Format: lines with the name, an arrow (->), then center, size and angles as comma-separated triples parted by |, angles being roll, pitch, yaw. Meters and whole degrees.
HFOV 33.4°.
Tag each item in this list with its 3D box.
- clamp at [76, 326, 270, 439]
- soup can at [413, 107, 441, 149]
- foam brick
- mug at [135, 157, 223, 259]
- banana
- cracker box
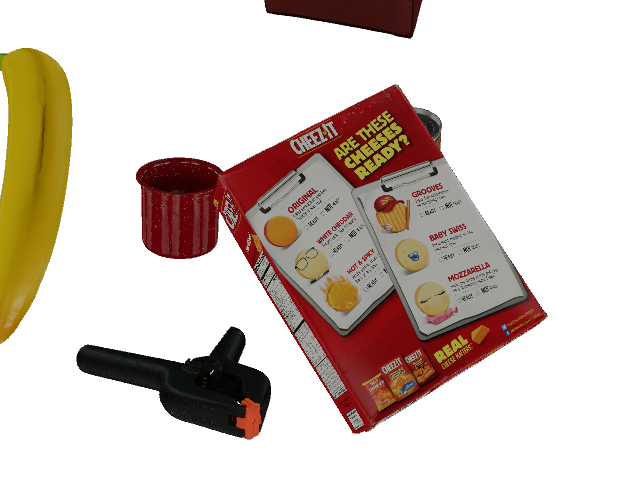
clamp -> -0.097, 0.118, 0.931 | 0.164, 0.036, 0.210 | -8, 17, -36
soup can -> 0.085, -0.074, 1.074 | 0.068, 0.102, 0.068 | 0, 37, 0
foam brick -> 0.014, -0.141, 0.526 | 0.078, 0.053, 0.051 | 12, -25, 10
mug -> -0.152, -0.039, 1.144 | 0.093, 0.081, 0.117 | -4, 29, -15
banana -> -0.171, -0.040, 0.622 | 0.037, 0.198, 0.070 | 13, -32, -32
cracker box -> 0.042, 0.014, 0.809 | 0.164, 0.214, 0.072 | -29, -10, -19
